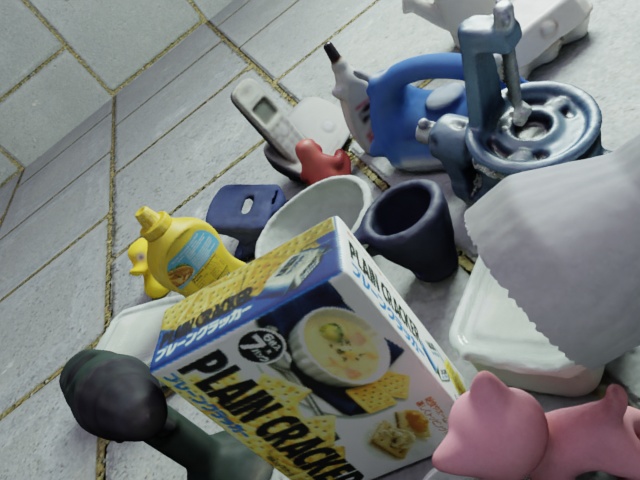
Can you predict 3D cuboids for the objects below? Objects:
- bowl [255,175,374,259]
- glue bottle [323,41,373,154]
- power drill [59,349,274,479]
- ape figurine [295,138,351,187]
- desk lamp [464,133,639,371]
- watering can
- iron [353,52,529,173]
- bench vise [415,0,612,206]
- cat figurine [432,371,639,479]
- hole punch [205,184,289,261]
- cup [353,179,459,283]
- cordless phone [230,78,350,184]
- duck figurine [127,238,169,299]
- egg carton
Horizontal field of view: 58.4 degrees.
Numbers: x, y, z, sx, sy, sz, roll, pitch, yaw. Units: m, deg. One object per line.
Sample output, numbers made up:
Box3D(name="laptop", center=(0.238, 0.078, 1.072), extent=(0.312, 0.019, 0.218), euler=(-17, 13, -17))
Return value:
Box3D(name="bowl", center=(0.006, 0.003, 0.702), extent=(0.167, 0.075, 0.167), euler=(-26, 34, 20))
Box3D(name="glue bottle", center=(0.053, -0.210, 0.824), extent=(0.078, 0.174, 0.037), euler=(-40, 32, -2))
Box3D(name="power drill", center=(-0.140, 0.170, 0.518), extent=(0.228, 0.209, 0.076), euler=(5, 53, 48))
Box3D(name="ape figurine", center=(-0.001, -0.110, 0.833), extent=(0.077, 0.092, 0.076), euler=(-18, 38, 30))
Box3D(name="desk lamp", center=(0.218, 0.013, 0.343), extent=(0.203, 0.214, 0.118), euler=(-28, 34, 17))
Box3D(name="watering can", center=(0.209, -0.398, 0.879), extent=(0.173, 0.195, 0.100), euler=(-38, 32, 3))
Box3D(name="iron", center=(0.160, -0.175, 0.702), extent=(0.257, 0.142, 0.119), euler=(-1, 48, 45))
Box3D(name="bench vise", center=(0.161, -0.115, 0.553), extent=(0.206, 0.220, 0.121), euler=(-7, 44, 40))
Box3D(name="cat figurine", center=(0.141, 0.125, 0.373), extent=(0.127, 0.118, 0.067), euler=(-23, 36, 24))
Box3D(name="hole punch", center=(-0.102, -0.039, 0.848), extent=(0.101, 0.091, 0.108), euler=(-20, 37, 28))
Box3D(name="cup", center=(0.091, 0.006, 0.593), extent=(0.117, 0.095, 0.091), euler=(-31, 33, 14))
Box3D(name="cordless phone", center=(-0.044, -0.192, 0.889), extent=(0.093, 0.185, 0.148), euler=(2, 51, 46))
Box3D(name="duck figurine", center=(-0.273, 0.032, 0.939), extent=(0.077, 0.086, 0.104), euler=(-15, 40, 34))
Box3D(name="egg carton", center=(0.282, -0.277, 0.772), extent=(0.150, 0.070, 0.107), euler=(-38, 32, 2))
